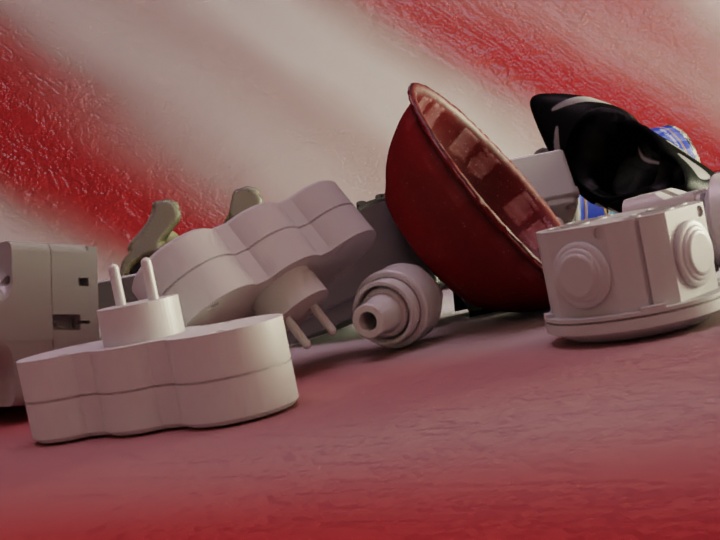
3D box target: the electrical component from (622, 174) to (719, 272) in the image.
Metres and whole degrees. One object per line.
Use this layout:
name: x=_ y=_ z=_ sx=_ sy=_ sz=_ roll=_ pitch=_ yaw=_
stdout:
electrical component: x=0.182 y=-0.020 z=0.586 sx=0.057 sy=0.058 sz=0.078 roll=-13 pitch=2 yaw=33

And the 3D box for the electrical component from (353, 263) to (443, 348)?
electrical component: x=0.016 y=0.021 z=0.570 sx=0.043 sy=0.043 sz=0.062 roll=-10 pitch=5 yaw=25

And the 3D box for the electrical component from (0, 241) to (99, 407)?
electrical component: x=-0.223 y=0.036 z=0.644 sx=0.062 sy=0.089 sz=0.150 roll=3 pitch=-8 yaw=-45

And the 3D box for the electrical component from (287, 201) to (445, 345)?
electrical component: x=0.000 y=0.000 z=0.690 sx=0.113 sy=0.057 sz=0.078 roll=-25 pitch=-6 yaw=33

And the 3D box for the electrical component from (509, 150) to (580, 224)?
electrical component: x=0.136 y=-0.052 z=0.985 sx=0.109 sy=0.056 sz=0.108 roll=-11 pitch=-25 yaw=-3

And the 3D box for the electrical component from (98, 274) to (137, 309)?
electrical component: x=-0.166 y=0.035 z=0.800 sx=0.121 sy=0.063 sz=0.078 roll=-11 pitch=3 yaw=2

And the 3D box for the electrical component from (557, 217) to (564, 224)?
electrical component: x=0.152 y=-0.025 z=0.931 sx=0.043 sy=0.043 sz=0.062 roll=-12 pitch=-1 yaw=-15

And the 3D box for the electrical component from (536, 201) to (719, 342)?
electrical component: x=0.119 y=0.001 z=0.479 sx=0.080 sy=0.051 sz=0.080 roll=-11 pitch=3 yaw=1

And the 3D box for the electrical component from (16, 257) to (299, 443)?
electrical component: x=-0.096 y=0.032 z=0.481 sx=0.138 sy=0.073 sz=0.052 roll=-10 pitch=3 yaw=28

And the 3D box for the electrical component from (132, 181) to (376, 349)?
electrical component: x=-0.041 y=0.008 z=0.557 sx=0.138 sy=0.073 sz=0.052 roll=-26 pitch=-19 yaw=-41
